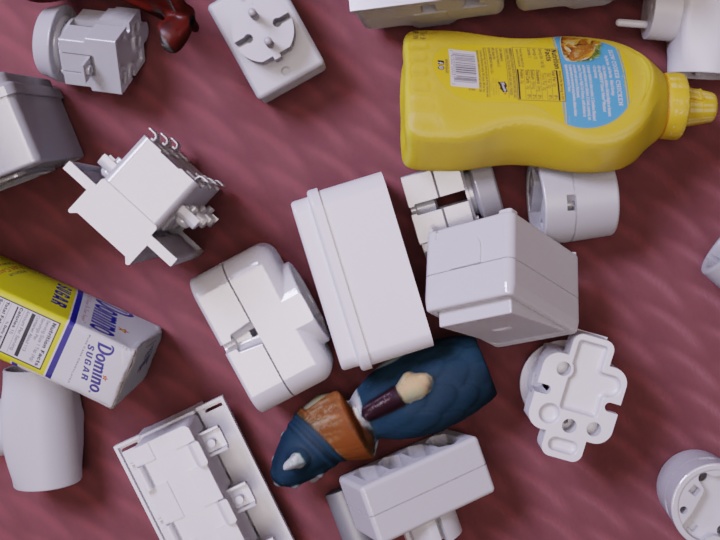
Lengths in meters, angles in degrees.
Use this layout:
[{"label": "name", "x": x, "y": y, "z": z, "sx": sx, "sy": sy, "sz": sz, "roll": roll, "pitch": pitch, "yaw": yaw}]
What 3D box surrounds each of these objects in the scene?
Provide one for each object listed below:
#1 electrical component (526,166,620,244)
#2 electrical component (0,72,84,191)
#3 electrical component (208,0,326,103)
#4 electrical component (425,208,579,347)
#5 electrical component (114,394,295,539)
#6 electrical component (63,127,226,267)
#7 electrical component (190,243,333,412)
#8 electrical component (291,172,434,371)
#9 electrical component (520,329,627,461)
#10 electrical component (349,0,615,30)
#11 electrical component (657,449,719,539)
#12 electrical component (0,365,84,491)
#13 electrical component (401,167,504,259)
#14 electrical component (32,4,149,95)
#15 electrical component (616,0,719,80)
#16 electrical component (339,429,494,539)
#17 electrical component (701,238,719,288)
[{"label": "electrical component", "x": 0.134, "y": -0.044, "z": 0.677, "sx": 0.047, "sy": 0.055, "sz": 0.055, "roll": -5, "pitch": 95, "yaw": -2}, {"label": "electrical component", "x": -0.237, "y": -0.073, "z": 0.649, "sx": 0.109, "sy": 0.108, "sz": 0.056, "roll": -21, "pitch": 97, "yaw": 2}, {"label": "electrical component", "x": -0.058, "y": -0.144, "z": 0.657, "sx": 0.047, "sy": 0.076, "sz": 0.065, "roll": -29, "pitch": 94, "yaw": 3}, {"label": "electrical component", "x": 0.091, "y": 0.013, "z": 0.657, "sx": 0.062, "sy": 0.096, "sz": 0.061, "roll": -14, "pitch": 62, "yaw": 37}, {"label": "electrical component", "x": -0.099, "y": 0.154, "z": 0.691, "sx": 0.079, "sy": 0.063, "sz": 0.121, "roll": -25, "pitch": 94, "yaw": 2}, {"label": "electrical component", "x": -0.123, "y": -0.043, "z": 0.644, "sx": 0.079, "sy": 0.121, "sz": 0.063, "roll": 43, "pitch": 91, "yaw": -3}, {"label": "electrical component", "x": -0.058, "y": 0.033, "z": 0.684, "sx": 0.059, "sy": 0.053, "sz": 0.095, "roll": -28, "pitch": 94, "yaw": 3}, {"label": "electrical component", "x": 0.000, "y": 0.000, "z": 0.670, "sx": 0.057, "sy": 0.078, "sz": 0.113, "roll": -17, "pitch": 95, "yaw": -1}, {"label": "electrical component", "x": 0.133, "y": 0.076, "z": 0.686, "sx": 0.058, "sy": 0.057, "sz": 0.078, "roll": 16, "pitch": 95, "yaw": -1}, {"label": "electrical component", "x": 0.086, "y": -0.211, "z": 0.645, "sx": 0.186, "sy": 0.060, "sz": 0.105, "roll": -5, "pitch": 89, "yaw": 9}, {"label": "electrical component", "x": 0.223, "y": 0.146, "z": 0.696, "sx": 0.055, "sy": 0.047, "sz": 0.055, "roll": 0, "pitch": 95, "yaw": 0}, {"label": "electrical component", "x": -0.223, "y": 0.101, "z": 0.696, "sx": 0.079, "sy": 0.044, "sz": 0.077, "roll": -4, "pitch": 95, "yaw": 1}, {"label": "electrical component", "x": 0.060, "y": -0.046, "z": 0.682, "sx": 0.055, "sy": 0.048, "sz": 0.066, "roll": -16, "pitch": 95, "yaw": 9}, {"label": "electrical component", "x": -0.169, "y": -0.139, "z": 0.670, "sx": 0.055, "sy": 0.066, "sz": 0.048, "roll": 8, "pitch": 130, "yaw": 7}, {"label": "electrical component", "x": 0.200, "y": -0.161, "z": 0.671, "sx": 0.079, "sy": 0.043, "sz": 0.077, "roll": 5, "pitch": 95, "yaw": 1}, {"label": "electrical component", "x": 0.042, "y": 0.154, "z": 0.686, "sx": 0.083, "sy": 0.047, "sz": 0.075, "roll": -21, "pitch": 95, "yaw": -18}, {"label": "electrical component", "x": 0.251, "y": -0.003, "z": 0.680, "sx": 0.047, "sy": 0.055, "sz": 0.055, "roll": 38, "pitch": 94, "yaw": 1}]
